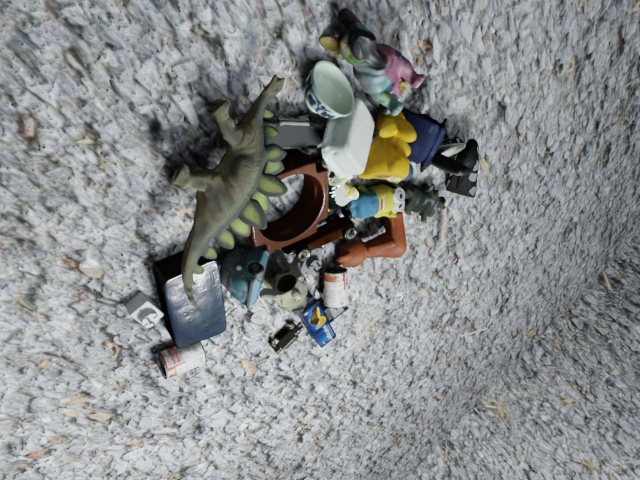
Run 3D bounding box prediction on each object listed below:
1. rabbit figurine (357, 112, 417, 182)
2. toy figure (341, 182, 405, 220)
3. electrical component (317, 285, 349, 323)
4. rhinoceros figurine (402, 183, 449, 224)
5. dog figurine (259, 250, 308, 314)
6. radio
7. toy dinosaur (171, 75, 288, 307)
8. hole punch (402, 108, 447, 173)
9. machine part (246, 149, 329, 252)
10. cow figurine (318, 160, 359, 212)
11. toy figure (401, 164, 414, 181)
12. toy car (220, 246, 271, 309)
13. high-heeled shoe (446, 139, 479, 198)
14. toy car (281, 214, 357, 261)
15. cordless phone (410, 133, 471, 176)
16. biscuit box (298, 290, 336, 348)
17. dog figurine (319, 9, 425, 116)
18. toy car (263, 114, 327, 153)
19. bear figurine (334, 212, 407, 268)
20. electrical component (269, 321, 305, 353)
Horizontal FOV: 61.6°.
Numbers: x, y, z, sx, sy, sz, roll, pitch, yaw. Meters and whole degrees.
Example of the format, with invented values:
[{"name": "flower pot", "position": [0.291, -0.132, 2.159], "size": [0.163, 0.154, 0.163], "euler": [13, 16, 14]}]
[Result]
[{"name": "rabbit figurine", "position": [0.155, -0.230, 1.240], "size": [0.122, 0.162, 0.173], "euler": [8, 82, -2]}, {"name": "toy figure", "position": [0.136, -0.103, 1.376], "size": [0.180, 0.089, 0.082], "euler": [-14, 143, -22]}, {"name": "electrical component", "position": [0.032, 0.176, 1.542], "size": [0.075, 0.048, 0.119], "euler": [-35, 141, -14]}, {"name": "rhinoceros figurine", "position": [0.285, -0.111, 1.511], "size": [0.190, 0.073, 0.112], "euler": [11, 104, -44]}, {"name": "dog figurine", "position": [-0.064, 0.140, 1.338], "size": [0.121, 0.172, 0.190], "euler": [-33, 132, 1]}, {"name": "radio", "position": [-0.289, 0.131, 1.206], "size": [0.131, 0.073, 0.229], "euler": [-21, 133, -26]}, {"name": "toy dinosaur", "position": [-0.179, -0.093, 1.021], "size": [0.198, 0.105, 0.471], "euler": [29, 101, -17]}, {"name": "hole punch", "position": [0.232, -0.252, 1.313], "size": [0.092, 0.116, 0.142], "euler": [10, 116, -36]}, {"name": "machine part", "position": [-0.084, -0.088, 1.190], "size": [0.201, 0.087, 0.201], "euler": [-24, 134, -25]}, {"name": "cow figurine", "position": [0.025, -0.142, 1.258], "size": [0.098, 0.068, 0.167], "euler": [-33, 138, -6]}, {"name": "toy figure", "position": [0.174, -0.185, 1.360], "size": [0.154, 0.058, 0.064], "euler": [4, 81, -41]}, {"name": "toy car", "position": [-0.175, 0.068, 1.219], "size": [0.103, 0.162, 0.109], "euler": [15, 129, -5]}, {"name": "high-heeled shoe", "position": [0.420, -0.202, 1.539], "size": [0.248, 0.086, 0.145], "euler": [-1, 108, -72]}, {"name": "toy car", "position": [-0.003, -0.004, 1.327], "size": [0.202, 0.089, 0.053], "euler": [-26, 133, -25]}, {"name": "cordless phone", "position": [0.334, -0.213, 1.374], "size": [0.146, 0.184, 0.088], "euler": [-12, 125, -34]}, {"name": "biscuit box", "position": [-0.015, 0.228, 1.533], "size": [0.063, 0.059, 0.202], "euler": [-37, 140, -11]}, {"name": "dog figurine", "position": [0.101, -0.368, 1.113], "size": [0.219, 0.192, 0.108], "euler": [39, 98, -16]}, {"name": "toy car", "position": [-0.066, -0.223, 1.118], "size": [0.202, 0.056, 0.073], "euler": [-7, 133, -36]}, {"name": "bear figurine", "position": [0.130, 0.005, 1.454], "size": [0.196, 0.132, 0.120], "euler": [-7, 169, -2]}, {"name": "electrical component", "position": [-0.094, 0.273, 1.519], "size": [0.102, 0.045, 0.078], "euler": [-46, 169, 3]}]
